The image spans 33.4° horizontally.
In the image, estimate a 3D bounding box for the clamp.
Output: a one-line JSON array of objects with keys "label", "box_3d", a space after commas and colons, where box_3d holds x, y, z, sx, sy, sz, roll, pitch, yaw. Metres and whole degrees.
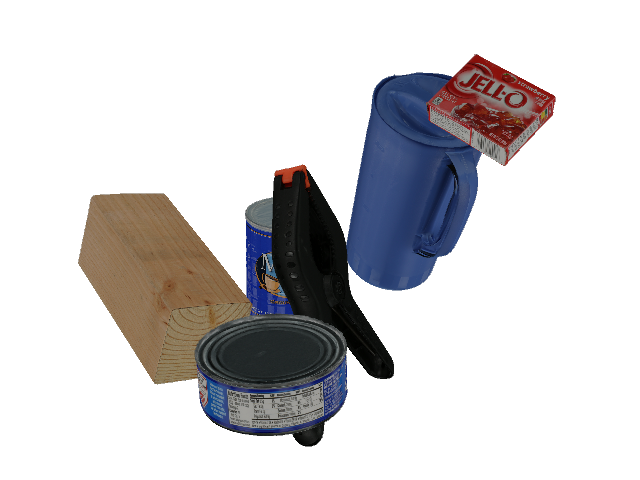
[{"label": "clamp", "box_3d": [0.005, 0.043, 0.861, 0.036, 0.210, 0.164, -10, 1, 27]}]

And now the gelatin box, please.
[{"label": "gelatin box", "box_3d": [0.151, -0.118, 0.948, 0.089, 0.073, 0.030, 35, -22, 26]}]

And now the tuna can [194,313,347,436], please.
[{"label": "tuna can", "box_3d": [-0.027, 0.075, 0.603, 0.086, 0.034, 0.086, -2, 22, 1]}]

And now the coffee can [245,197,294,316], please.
[{"label": "coffee can", "box_3d": [-0.046, 0.027, 1.383, 0.103, 0.140, 0.103, 1, 25, -1]}]

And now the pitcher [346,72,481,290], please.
[{"label": "pitcher", "box_3d": [0.105, -0.052, 1.196, 0.145, 0.243, 0.149, 23, 44, 11]}]

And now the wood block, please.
[{"label": "wood block", "box_3d": [-0.164, 0.042, 1.090, 0.090, 0.091, 0.206, -3, 34, -35]}]
